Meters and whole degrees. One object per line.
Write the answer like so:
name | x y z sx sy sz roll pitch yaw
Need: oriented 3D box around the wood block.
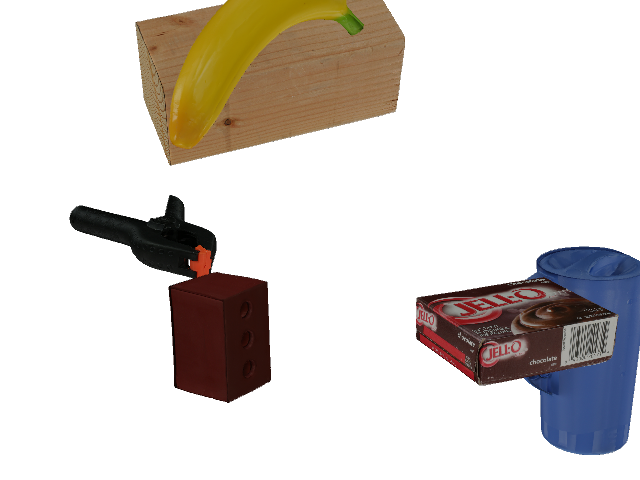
wood block | -0.042 -0.146 0.907 0.206 0.090 0.091 -15 -36 -14

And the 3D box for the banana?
banana | -0.037 -0.133 0.696 0.037 0.069 0.197 -9 24 49

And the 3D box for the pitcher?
pitcher | 0.321 0.137 1.314 0.149 0.243 0.144 5 17 20

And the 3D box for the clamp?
clamp | -0.145 -0.007 1.018 0.120 0.039 0.172 -21 35 -40

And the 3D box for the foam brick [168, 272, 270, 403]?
foam brick | -0.071 0.067 0.764 0.051 0.078 0.052 8 17 35

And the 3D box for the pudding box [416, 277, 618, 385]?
pudding box | 0.136 0.061 0.751 0.113 0.039 0.090 -6 18 -23
